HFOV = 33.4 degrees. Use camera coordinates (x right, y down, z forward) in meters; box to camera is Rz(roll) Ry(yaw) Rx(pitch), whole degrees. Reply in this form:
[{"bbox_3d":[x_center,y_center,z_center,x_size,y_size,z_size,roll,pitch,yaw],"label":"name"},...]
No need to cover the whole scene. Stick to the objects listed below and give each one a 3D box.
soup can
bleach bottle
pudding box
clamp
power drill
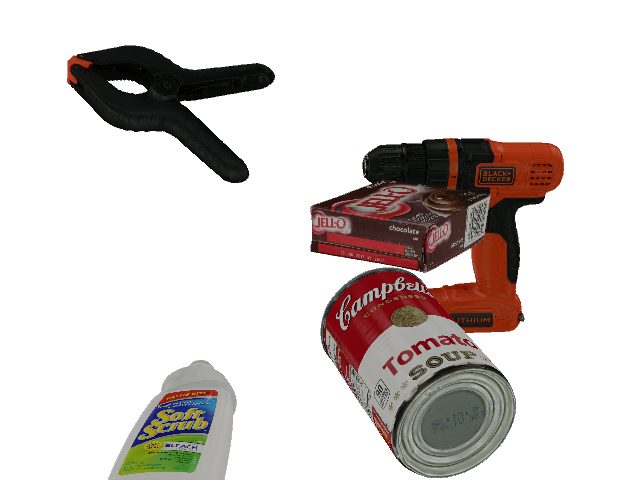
[{"bbox_3d":[0.048,0.067,0.558,0.068,0.068,0.102,0,26,-22],"label":"soup can"},{"bbox_3d":[-0.133,0.183,0.983,0.102,0.068,0.251,-1,22,2],"label":"bleach bottle"},{"bbox_3d":[0.058,-0.013,0.756,0.090,0.039,0.113,11,16,28],"label":"pudding box"},{"bbox_3d":[-0.120,-0.124,0.885,0.171,0.120,0.039,25,-39,-4],"label":"clamp"},{"bbox_3d":[0.127,-0.005,0.998,0.184,0.188,0.057,0,25,-4],"label":"power drill"}]
